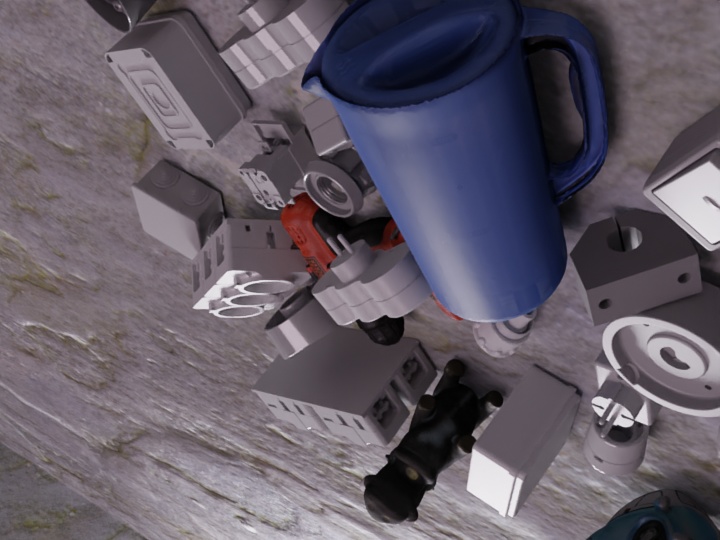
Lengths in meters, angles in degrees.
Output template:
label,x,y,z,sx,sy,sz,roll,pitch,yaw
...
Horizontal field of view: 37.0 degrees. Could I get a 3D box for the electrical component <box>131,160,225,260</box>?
label,x,y,z,sx,sy,sz,roll,pitch,yaw
electrical component,-0.194,-0.063,1.169,0.100,0.048,0.099,30,152,17

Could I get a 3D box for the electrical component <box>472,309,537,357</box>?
label,x,y,z,sx,sy,sz,roll,pitch,yaw
electrical component,0.132,0.046,0.943,0.048,0.048,0.062,40,146,-3

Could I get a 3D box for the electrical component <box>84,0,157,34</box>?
label,x,y,z,sx,sy,sz,roll,pitch,yaw
electrical component,-0.210,-0.247,0.886,0.099,0.064,0.099,29,152,17

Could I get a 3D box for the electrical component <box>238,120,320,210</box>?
label,x,y,z,sx,sy,sz,roll,pitch,yaw
electrical component,-0.071,-0.092,0.955,0.042,0.063,0.081,8,141,43

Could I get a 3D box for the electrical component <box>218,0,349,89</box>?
label,x,y,z,sx,sy,sz,roll,pitch,yaw
electrical component,-0.067,-0.189,0.810,0.073,0.052,0.138,49,151,-20

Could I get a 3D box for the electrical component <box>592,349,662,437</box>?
label,x,y,z,sx,sy,sz,roll,pitch,yaw
electrical component,0.217,0.103,0.887,0.047,0.076,0.065,20,148,33

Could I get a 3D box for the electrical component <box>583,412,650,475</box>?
label,x,y,z,sx,sy,sz,roll,pitch,yaw
electrical component,0.232,0.149,0.968,0.055,0.055,0.047,27,147,22

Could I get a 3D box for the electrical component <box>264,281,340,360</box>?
label,x,y,z,sx,sy,sz,roll,pitch,yaw
electrical component,-0.049,0.053,1.121,0.064,0.099,0.099,51,151,-11

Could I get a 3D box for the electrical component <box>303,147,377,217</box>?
label,x,y,z,sx,sy,sz,roll,pitch,yaw
electrical component,-0.011,-0.082,0.904,0.058,0.057,0.078,36,153,5

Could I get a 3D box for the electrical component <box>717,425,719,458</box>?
label,x,y,z,sx,sy,sz,roll,pitch,yaw
electrical component,0.308,0.134,0.864,0.040,0.040,0.078,33,153,12

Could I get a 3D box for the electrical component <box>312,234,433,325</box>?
label,x,y,z,sx,sy,sz,roll,pitch,yaw
electrical component,0.000,0.000,0.898,0.073,0.052,0.138,51,153,-14

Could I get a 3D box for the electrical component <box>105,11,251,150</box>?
label,x,y,z,sx,sy,sz,roll,pitch,yaw
electrical component,-0.160,-0.167,0.955,0.078,0.057,0.113,6,139,47

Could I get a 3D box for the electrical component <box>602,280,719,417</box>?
label,x,y,z,sx,sy,sz,roll,pitch,yaw
electrical component,0.241,0.050,0.791,0.108,0.060,0.108,29,152,18

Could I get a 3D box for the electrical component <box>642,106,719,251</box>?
label,x,y,z,sx,sy,sz,roll,pitch,yaw
electrical component,0.220,-0.055,0.653,0.062,0.061,0.096,40,153,-3

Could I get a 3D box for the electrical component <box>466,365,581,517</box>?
label,x,y,z,sx,sy,sz,roll,pitch,yaw
electrical component,0.154,0.165,1.027,0.056,0.108,0.108,31,153,20

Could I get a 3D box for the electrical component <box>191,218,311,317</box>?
label,x,y,z,sx,sy,sz,roll,pitch,yaw
electrical component,-0.113,0.001,1.108,0.089,0.061,0.150,1,164,-22

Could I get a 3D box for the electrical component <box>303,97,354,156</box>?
label,x,y,z,sx,sy,sz,roll,pitch,yaw
electrical component,-0.007,-0.135,0.817,0.047,0.066,0.076,-17,91,59

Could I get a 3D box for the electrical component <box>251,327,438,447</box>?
label,x,y,z,sx,sy,sz,roll,pitch,yaw
electrical component,-0.017,0.124,1.179,0.186,0.105,0.060,5,139,48
